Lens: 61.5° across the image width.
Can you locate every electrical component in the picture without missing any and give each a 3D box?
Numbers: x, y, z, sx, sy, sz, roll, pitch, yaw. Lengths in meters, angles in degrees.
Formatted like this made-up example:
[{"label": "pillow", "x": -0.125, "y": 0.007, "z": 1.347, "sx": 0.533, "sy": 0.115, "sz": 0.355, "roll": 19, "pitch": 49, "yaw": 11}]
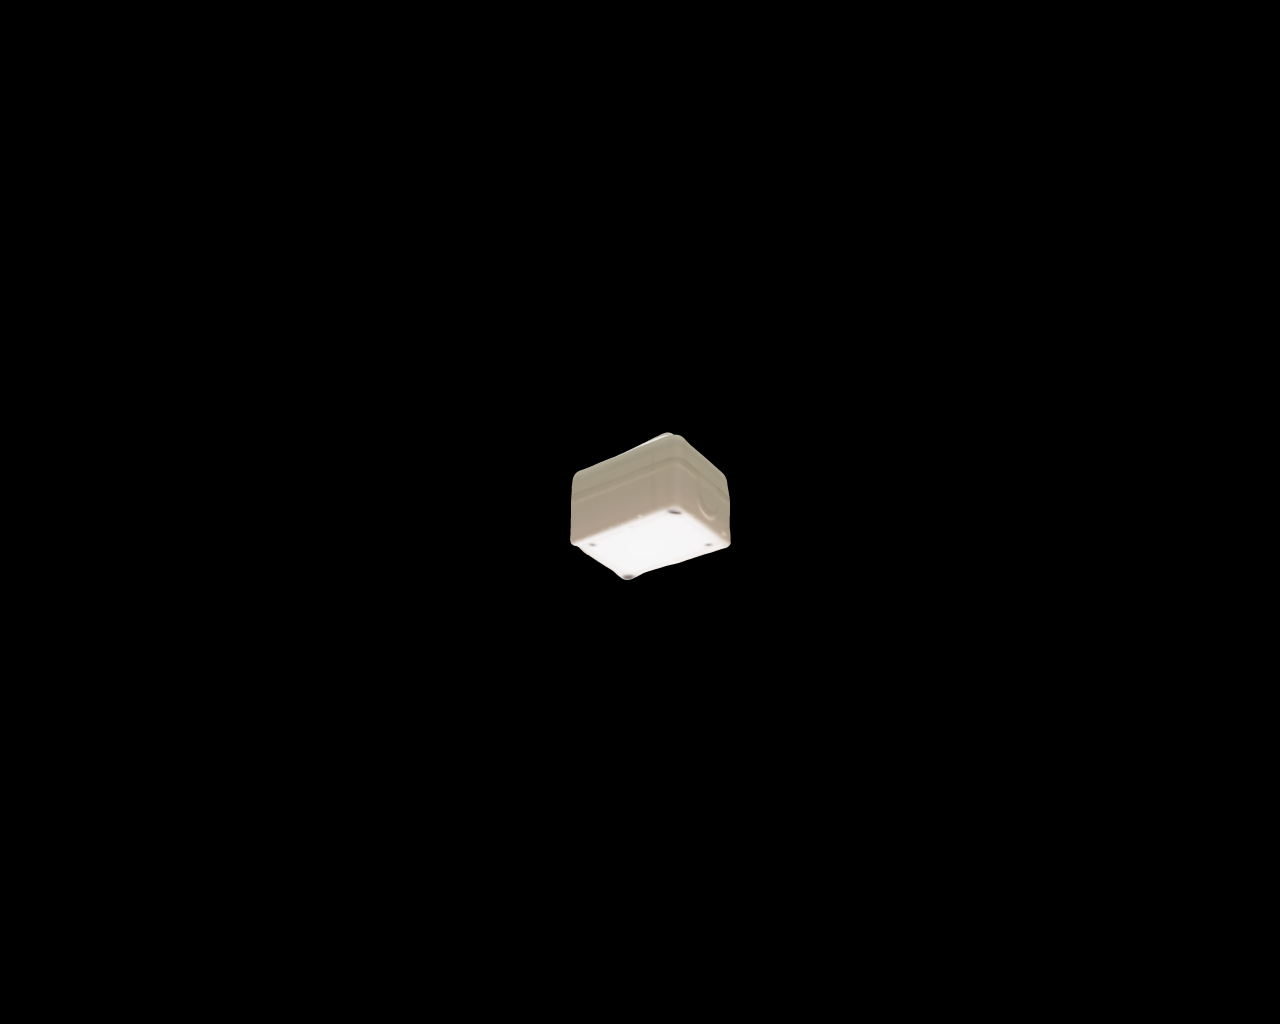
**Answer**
[{"label": "electrical component", "x": 0.001, "y": -0.003, "z": 0.650, "sx": 0.096, "sy": 0.061, "sz": 0.061, "roll": -19, "pitch": -36, "yaw": 29}]
